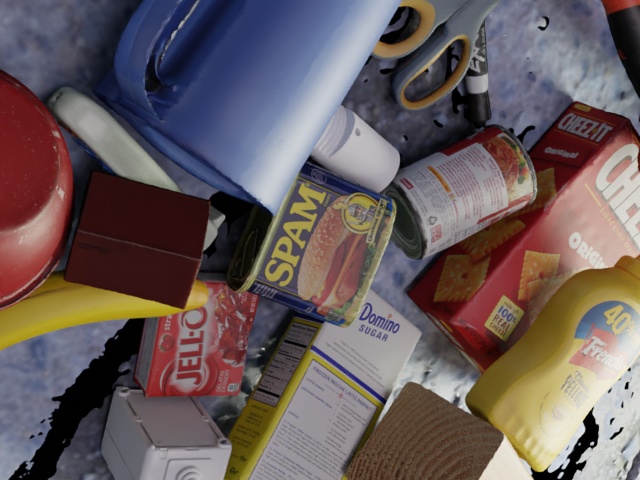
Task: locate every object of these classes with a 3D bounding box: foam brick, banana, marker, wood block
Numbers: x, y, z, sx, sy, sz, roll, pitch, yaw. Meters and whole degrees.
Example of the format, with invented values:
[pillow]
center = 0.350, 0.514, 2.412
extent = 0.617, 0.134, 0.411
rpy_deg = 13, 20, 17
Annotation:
[foam brick]
center = -0.111, 0.000, 0.655
extent = 0.078, 0.051, 0.053
rpy_deg = 15, 137, -12
[banana]
center = -0.170, 0.048, 0.680
extent = 0.197, 0.037, 0.069
rpy_deg = -19, 148, -7
[marker]
center = 0.114, -0.142, 0.790
extent = 0.020, 0.020, 0.121
rpy_deg = -20, 118, -22
[wood block]
center = 0.111, 0.205, 0.839
extent = 0.090, 0.091, 0.206
rpy_deg = -53, 143, -13

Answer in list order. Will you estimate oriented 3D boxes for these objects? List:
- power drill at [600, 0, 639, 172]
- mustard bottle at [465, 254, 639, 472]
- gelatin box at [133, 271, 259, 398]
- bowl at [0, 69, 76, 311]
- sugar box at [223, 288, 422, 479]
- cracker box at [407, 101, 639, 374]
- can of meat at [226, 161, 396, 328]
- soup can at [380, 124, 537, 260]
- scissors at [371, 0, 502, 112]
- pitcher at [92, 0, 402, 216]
[power drill]
center = 0.254, -0.152, 0.810
extent = 0.187, 0.057, 0.184
rpy_deg = 62, 32, -20
[mustard bottle]
center = 0.200, 0.080, 0.815
extent = 0.191, 0.058, 0.096
rpy_deg = -48, 125, -7
[gelatin box]
center = -0.087, 0.067, 0.754
extent = 0.073, 0.030, 0.089
rpy_deg = 4, 107, -30
[bowl]
center = -0.196, -0.040, 0.585
extent = 0.161, 0.055, 0.162
rpy_deg = 15, 66, -37
[sugar box]
center = -0.001, 0.119, 0.790
extent = 0.093, 0.048, 0.176
rpy_deg = 41, 68, -34
[cracker box]
center = 0.198, 0.022, 0.872
extent = 0.213, 0.072, 0.164
rpy_deg = -48, 125, -5
[can of meat]
center = -0.005, 0.001, 0.730
extent = 0.083, 0.057, 0.102
rpy_deg = 22, 90, -19
[soup can]
center = 0.100, -0.035, 0.795
extent = 0.102, 0.069, 0.068
rpy_deg = -26, 120, -16
[scissors]
center = 0.105, -0.182, 0.746
extent = 0.096, 0.016, 0.202
rpy_deg = 28, 106, -27
[pitcher]
center = -0.022, -0.148, 0.641
extent = 0.145, 0.149, 0.243
rpy_deg = 34, 87, -21
